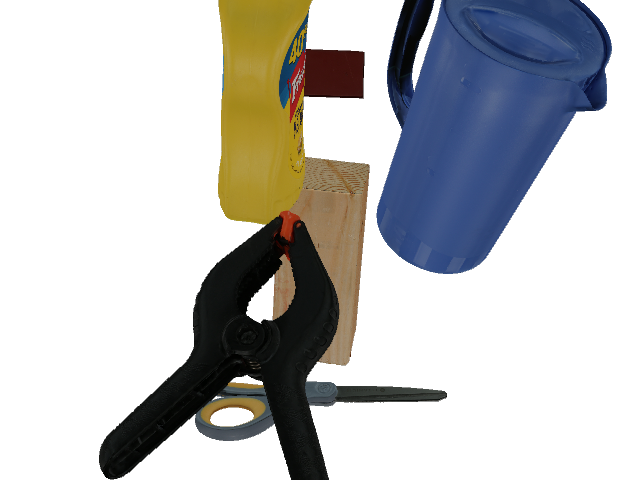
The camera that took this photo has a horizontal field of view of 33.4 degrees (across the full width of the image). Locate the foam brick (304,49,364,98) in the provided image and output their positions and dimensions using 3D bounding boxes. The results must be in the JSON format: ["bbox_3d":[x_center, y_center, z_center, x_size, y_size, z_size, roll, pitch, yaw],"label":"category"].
[{"bbox_3d":[0.004,-0.182,1.164,0.078,0.051,0.053,0,11,-16],"label":"foam brick"}]

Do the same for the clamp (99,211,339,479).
[{"bbox_3d":[-0.028,0.066,0.560,0.120,0.171,0.039,20,-24,12],"label":"clamp"}]

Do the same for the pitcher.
[{"bbox_3d":[0.121,-0.094,0.877,0.145,0.149,0.243,11,-44,-9],"label":"pitcher"}]

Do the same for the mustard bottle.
[{"bbox_3d":[-0.036,-0.112,0.688,0.058,0.192,0.096,9,38,7],"label":"mustard bottle"}]

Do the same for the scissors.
[{"bbox_3d":[-0.009,0.130,0.829,0.202,0.016,0.096,9,34,14],"label":"scissors"}]

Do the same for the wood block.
[{"bbox_3d":[-0.001,0.022,1.172,0.090,0.206,0.090,7,25,5],"label":"wood block"}]
